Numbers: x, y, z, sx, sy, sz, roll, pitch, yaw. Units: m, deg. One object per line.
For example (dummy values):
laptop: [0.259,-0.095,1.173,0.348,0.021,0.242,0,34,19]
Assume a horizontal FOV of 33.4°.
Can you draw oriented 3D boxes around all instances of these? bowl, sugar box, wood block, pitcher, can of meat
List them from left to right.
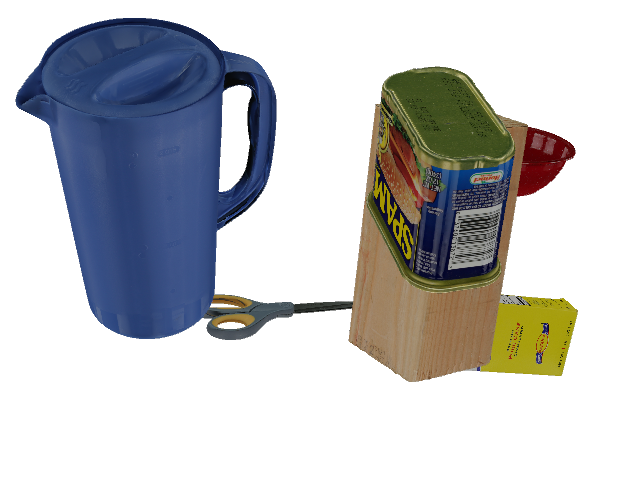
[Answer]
pitcher: [-0.129,-0.042,0.838,0.149,0.243,0.144,20,45,19]
wood block: [0.093,-0.002,0.869,0.090,0.206,0.090,-7,23,-35]
can of meat: [0.065,-0.036,0.587,0.057,0.084,0.102,-7,39,-13]
sugar box: [0.220,0.114,1.311,0.176,0.093,0.048,4,18,-17]
bowl: [0.215,-0.093,1.260,0.162,0.055,0.162,5,23,-2]

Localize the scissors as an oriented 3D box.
scissors: [-0.046,0.086,1.199,0.201,0.016,0.096,4,24,-7]
